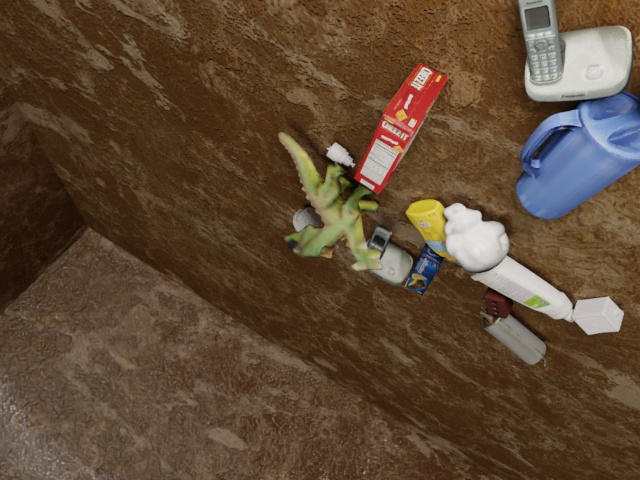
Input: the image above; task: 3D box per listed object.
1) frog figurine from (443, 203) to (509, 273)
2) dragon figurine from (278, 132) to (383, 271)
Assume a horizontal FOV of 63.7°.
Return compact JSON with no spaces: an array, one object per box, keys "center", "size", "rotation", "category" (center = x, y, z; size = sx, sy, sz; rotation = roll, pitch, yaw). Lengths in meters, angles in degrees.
[{"center":[0.349,-0.010,1.164],"size":[0.137,0.125,0.156],"rotation":[-17,119,16],"category":"frog figurine"},{"center":[0.004,-0.066,1.308],"size":[0.410,0.243,0.122],"rotation":[35,178,-3],"category":"dragon figurine"}]
